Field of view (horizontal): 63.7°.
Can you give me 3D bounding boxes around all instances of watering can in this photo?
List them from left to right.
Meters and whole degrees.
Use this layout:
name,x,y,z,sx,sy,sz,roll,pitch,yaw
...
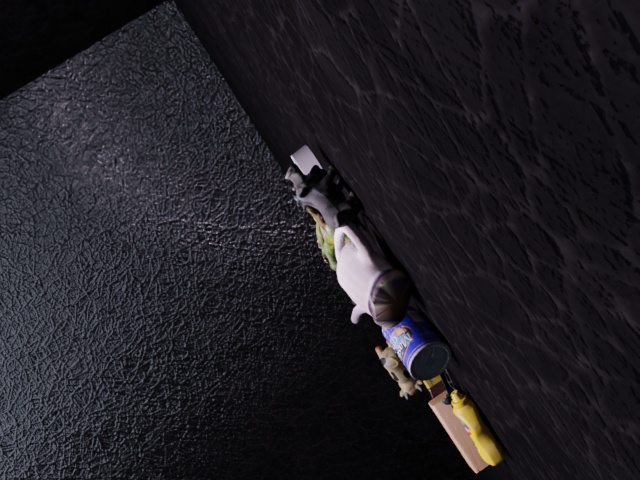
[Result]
name,x,y,z,sx,sy,sz,roll,pitch,yaw
watering can,0.112,0.116,1.163,0.228,0.105,0.340,43,154,47

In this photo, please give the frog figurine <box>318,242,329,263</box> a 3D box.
name,x,y,z,sx,sy,sz,roll,pitch,yaw
frog figurine,0.085,0.025,1.681,0.159,0.121,0.139,14,-165,-34

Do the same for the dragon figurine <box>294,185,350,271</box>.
name,x,y,z,sx,sy,sz,roll,pitch,yaw
dragon figurine,0.004,-0.071,1.402,0.238,0.122,0.417,59,175,-35
